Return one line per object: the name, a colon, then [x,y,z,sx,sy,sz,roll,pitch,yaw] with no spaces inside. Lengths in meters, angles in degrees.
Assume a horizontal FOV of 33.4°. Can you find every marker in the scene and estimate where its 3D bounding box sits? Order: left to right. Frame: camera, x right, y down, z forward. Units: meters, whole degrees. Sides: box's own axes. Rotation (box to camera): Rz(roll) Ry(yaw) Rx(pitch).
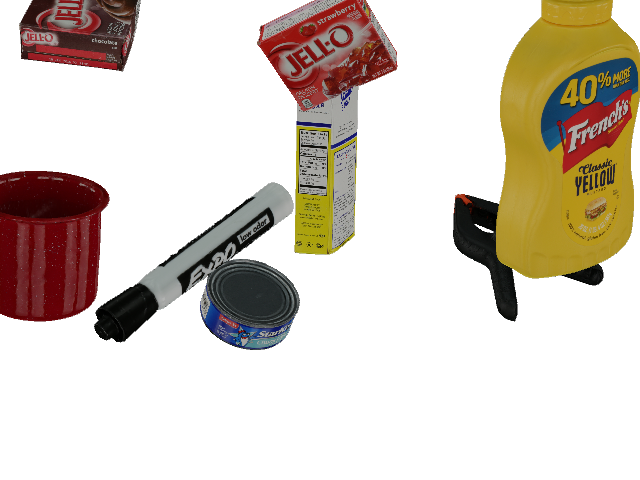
marker: [-0.058,0.009,0.503,0.020,0.020,0.120,0,31,48]

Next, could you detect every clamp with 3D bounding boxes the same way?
clamp: [0.198,0.008,1.070,0.120,0.039,0.171,-9,44,-21]

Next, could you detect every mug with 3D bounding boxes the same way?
mug: [-0.209,0.006,0.750,0.117,0.081,0.093,-6,27,-29]

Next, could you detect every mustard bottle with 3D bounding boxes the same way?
mustard bottle: [0.154,-0.077,0.658,0.096,0.192,0.058,-18,30,-25]

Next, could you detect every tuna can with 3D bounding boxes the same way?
tuna can: [-0.064,0.058,0.957,0.086,0.034,0.086,13,37,-11]

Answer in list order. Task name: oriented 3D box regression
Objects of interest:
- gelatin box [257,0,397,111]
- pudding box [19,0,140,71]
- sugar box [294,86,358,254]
gelatin box: [0.006,-0.152,0.843,0.089,0.073,0.030,-22,36,20]
pudding box: [-0.211,-0.195,0.949,0.090,0.039,0.113,7,34,-5]
sugar box: [0.006,-0.080,1.096,0.048,0.176,0.093,3,14,17]
